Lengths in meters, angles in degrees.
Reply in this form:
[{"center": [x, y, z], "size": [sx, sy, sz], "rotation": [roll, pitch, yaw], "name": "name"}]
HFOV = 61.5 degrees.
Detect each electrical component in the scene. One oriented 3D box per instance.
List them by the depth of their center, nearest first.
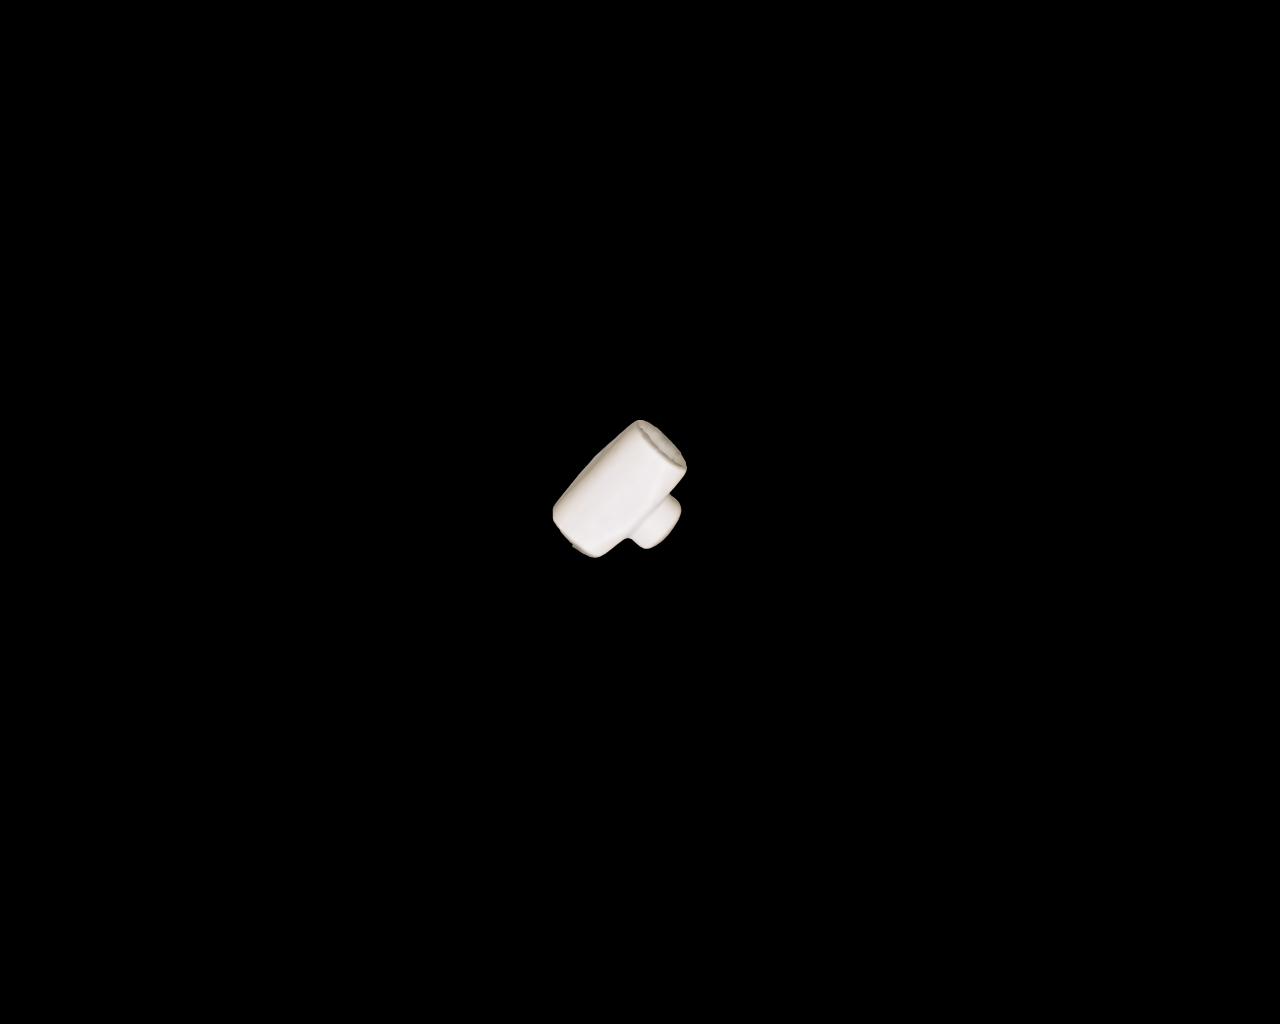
[{"center": [0.001, -0.003, 0.650], "size": [0.079, 0.077, 0.044], "rotation": [41, 16, -14], "name": "electrical component"}]
